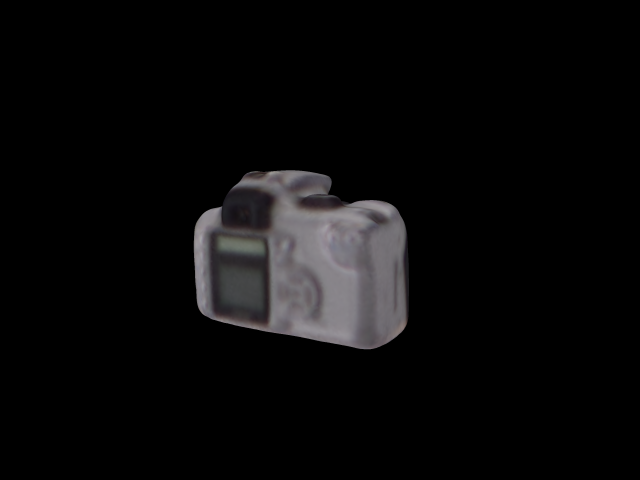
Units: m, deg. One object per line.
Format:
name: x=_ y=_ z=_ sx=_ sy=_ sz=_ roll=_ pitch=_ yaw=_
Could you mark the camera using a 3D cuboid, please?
camera: x=0.004 y=0.001 z=0.400 sx=0.142 sy=0.101 sz=0.137 roll=6 pitch=11 yaw=32
